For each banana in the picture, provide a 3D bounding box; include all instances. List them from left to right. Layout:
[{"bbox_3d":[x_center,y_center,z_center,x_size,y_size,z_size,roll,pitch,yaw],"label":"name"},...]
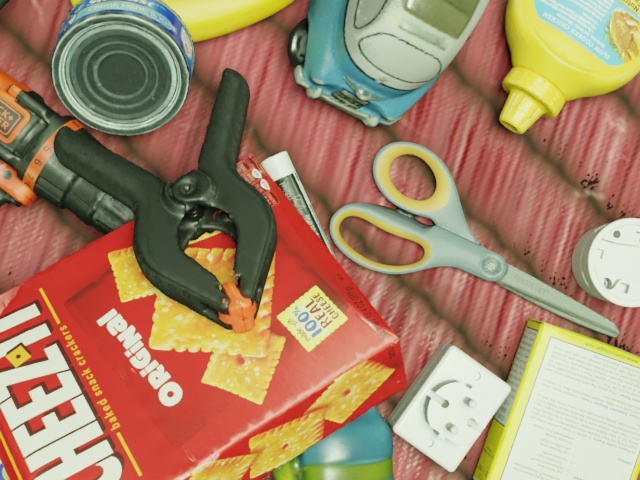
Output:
[{"bbox_3d":[-0.073,-0.162,0.680,0.197,0.037,0.069,-9,91,-3],"label":"banana"}]

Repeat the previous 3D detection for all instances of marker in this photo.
[{"bbox_3d":[-0.005,0.001,0.689,0.020,0.020,0.121,-25,91,-3],"label":"marker"}]

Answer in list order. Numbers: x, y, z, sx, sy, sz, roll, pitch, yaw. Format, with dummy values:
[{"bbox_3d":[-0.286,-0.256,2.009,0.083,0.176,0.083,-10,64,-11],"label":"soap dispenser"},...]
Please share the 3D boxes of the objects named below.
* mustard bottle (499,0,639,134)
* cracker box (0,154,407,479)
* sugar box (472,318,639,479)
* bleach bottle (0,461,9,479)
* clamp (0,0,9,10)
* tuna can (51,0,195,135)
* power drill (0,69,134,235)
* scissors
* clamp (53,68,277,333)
[{"bbox_3d":[0.175,-0.150,0.681,0.096,0.058,0.191,35,87,-1],"label":"mustard bottle"},{"bbox_3d":[-0.083,0.066,0.609,0.213,0.072,0.164,-30,57,-11],"label":"cracker box"},{"bbox_3d":[0.150,0.148,0.681,0.093,0.048,0.176,20,92,-2],"label":"sugar box"},{"bbox_3d":[-0.140,0.135,0.659,0.250,0.068,0.102,-35,86,-6],"label":"bleach bottle"},{"bbox_3d":[-0.249,-0.119,0.624,0.164,0.036,0.210,14,82,3],"label":"clamp"},{"bbox_3d":[-0.121,-0.108,0.655,0.086,0.034,0.086,-1,127,-1],"label":"tuna can"},{"bbox_3d":[-0.217,-0.007,0.661,0.184,0.057,0.187,38,84,3],"label":"power drill"},{"bbox_3d":[0.107,-0.004,0.696,0.201,0.016,0.096,12,88,-3],"label":"scissors"},{"bbox_3d":[-0.083,-0.021,0.599,0.120,0.039,0.171,-18,55,0],"label":"clamp"}]
